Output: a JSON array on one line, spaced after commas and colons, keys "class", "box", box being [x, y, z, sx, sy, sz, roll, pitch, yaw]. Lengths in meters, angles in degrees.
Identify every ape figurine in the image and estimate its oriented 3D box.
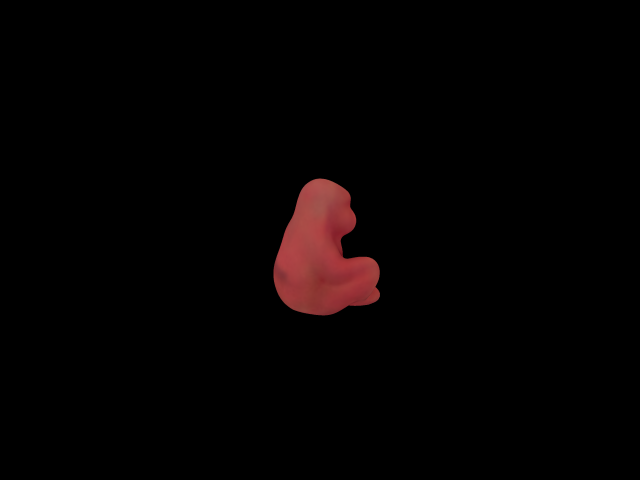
[{"class": "ape figurine", "box": [0.004, 0.001, 0.400, 0.076, 0.092, 0.077, -8, 32, -13]}]
